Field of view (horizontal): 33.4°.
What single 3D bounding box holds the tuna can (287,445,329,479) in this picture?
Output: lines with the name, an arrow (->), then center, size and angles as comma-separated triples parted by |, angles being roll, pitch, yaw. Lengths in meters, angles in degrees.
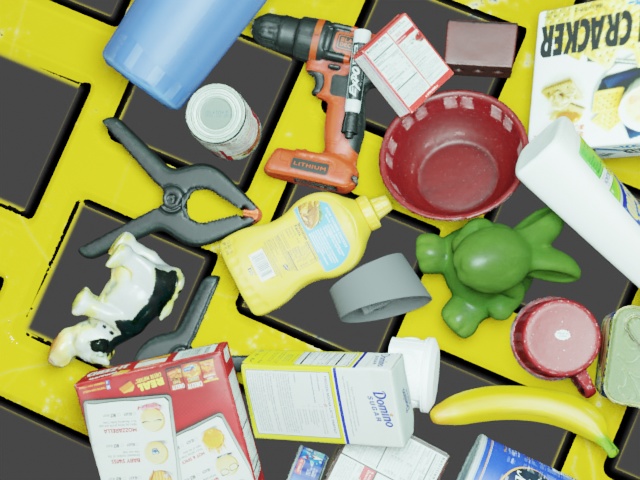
tuna can -> -0.020, 0.266, 1.144 | 0.034, 0.086, 0.086 | 20, 87, 5

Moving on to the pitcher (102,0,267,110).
pitcher -> -0.140, -0.275, 1.198 | 0.145, 0.149, 0.243 | 36, 92, -7

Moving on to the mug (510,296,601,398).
mug -> 0.257, 0.115, 1.132 | 0.093, 0.081, 0.117 | -27, 82, 2

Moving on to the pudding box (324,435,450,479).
pudding box -> 0.073, 0.248, 1.160 | 0.113, 0.039, 0.090 | 27, 83, 5

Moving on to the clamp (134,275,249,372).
clamp -> -0.141, 0.136, 1.194 | 0.171, 0.039, 0.120 | -44, 78, 4

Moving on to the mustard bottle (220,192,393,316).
mustard bottle -> -0.008, 0.001, 1.183 | 0.191, 0.058, 0.096 | -27, 83, 3

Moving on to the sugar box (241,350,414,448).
sugar box -> 0.008, 0.166, 1.127 | 0.176, 0.048, 0.093 | -1, 110, 24

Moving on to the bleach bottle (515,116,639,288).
bleach bottle -> 0.306, -0.008, 1.073 | 0.251, 0.102, 0.068 | 44, 116, -5

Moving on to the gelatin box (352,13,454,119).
gelatin box -> 0.089, -0.189, 1.155 | 0.073, 0.030, 0.089 | -44, 100, -21

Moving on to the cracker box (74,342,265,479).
cracker box -> -0.153, 0.230, 1.150 | 0.164, 0.072, 0.214 | -14, 96, 5

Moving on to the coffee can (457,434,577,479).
coffee can -> 0.211, 0.278, 1.110 | 0.140, 0.103, 0.103 | 24, 87, 7

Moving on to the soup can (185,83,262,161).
soup can -> -0.106, -0.130, 1.184 | 0.068, 0.102, 0.068 | -1, 84, 6

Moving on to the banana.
banana -> 0.219, 0.184, 1.140 | 0.198, 0.069, 0.037 | 8, 117, 9

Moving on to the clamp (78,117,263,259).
clamp -> -0.169, -0.055, 1.215 | 0.210, 0.036, 0.164 | 3, 89, 8

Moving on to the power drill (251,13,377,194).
power drill -> -0.005, -0.156, 1.198 | 0.184, 0.057, 0.187 | 14, 86, 7

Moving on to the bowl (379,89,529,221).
bowl -> 0.147, -0.082, 1.162 | 0.162, 0.055, 0.162 | -6, 63, 11

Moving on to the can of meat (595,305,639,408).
can of meat -> 0.325, 0.122, 1.123 | 0.057, 0.084, 0.102 | 8, 85, 7

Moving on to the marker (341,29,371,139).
marker -> 0.039, -0.169, 1.160 | 0.020, 0.020, 0.121 | 7, 83, 6

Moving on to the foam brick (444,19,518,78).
foam brick -> 0.178, -0.212, 1.188 | 0.078, 0.053, 0.051 | 4, 85, 7
